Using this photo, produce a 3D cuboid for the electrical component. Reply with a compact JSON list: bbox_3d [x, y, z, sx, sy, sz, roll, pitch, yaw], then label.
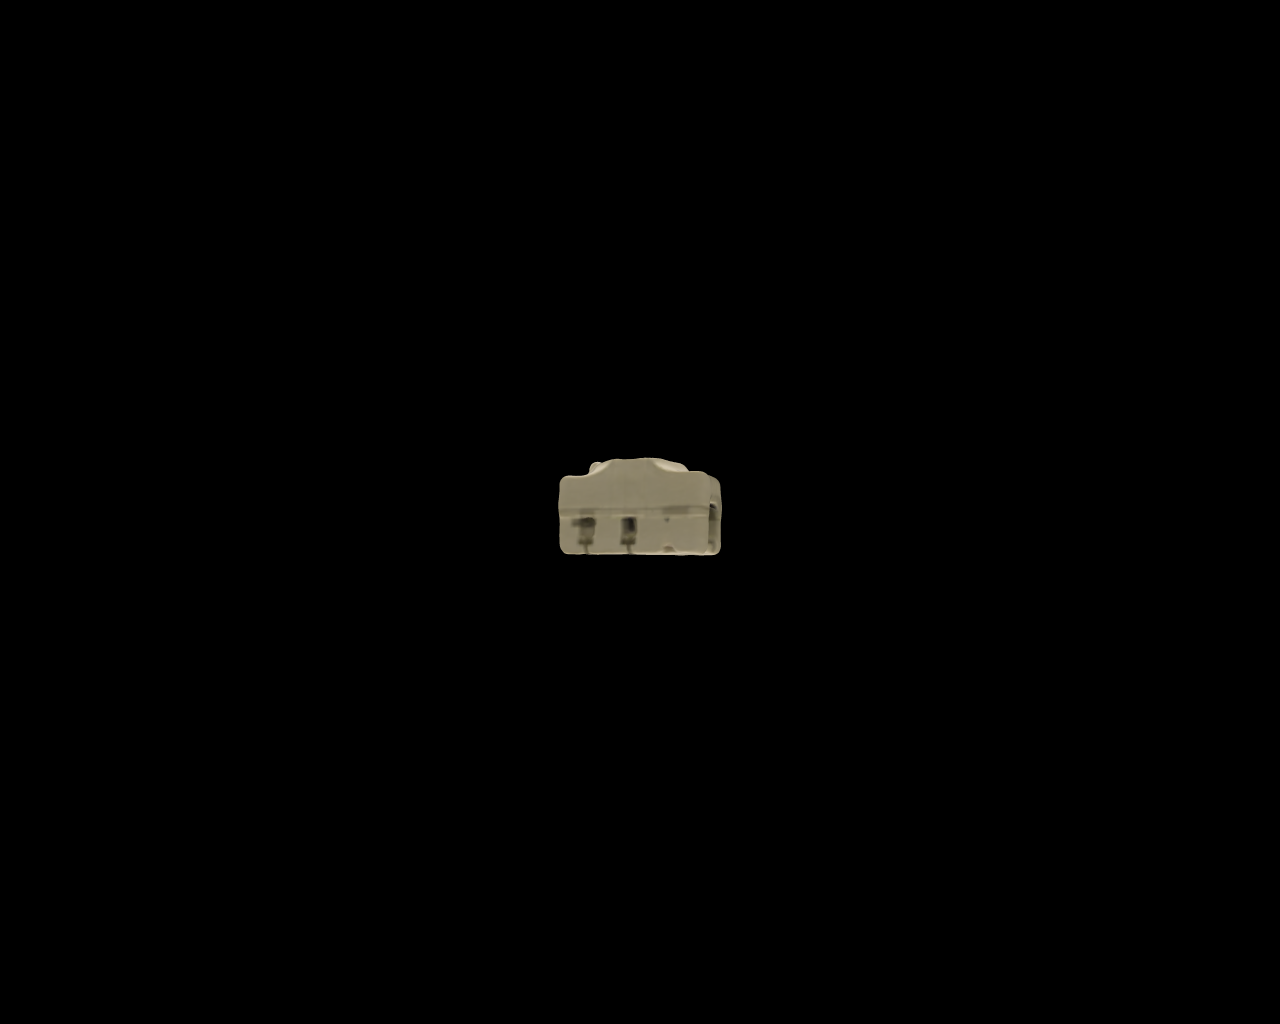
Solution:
[{"bbox_3d":[0.001,-0.003,0.650,0.089,0.055,0.050,-1,-4,15],"label":"electrical component"}]
